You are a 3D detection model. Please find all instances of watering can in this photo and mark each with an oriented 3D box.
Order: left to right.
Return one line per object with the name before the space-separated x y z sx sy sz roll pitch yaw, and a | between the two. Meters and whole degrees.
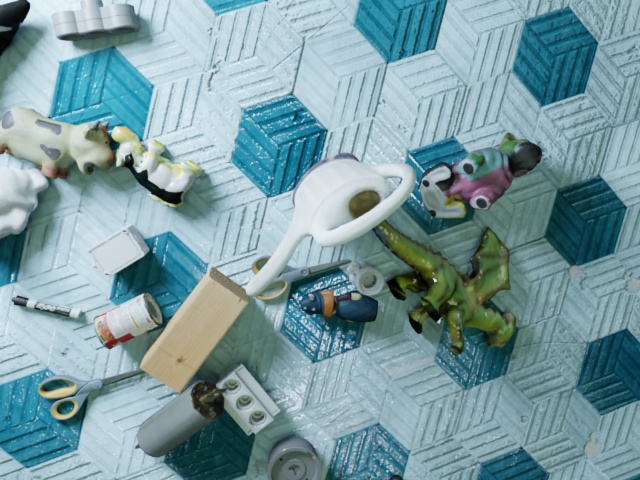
watering can | 0.003 -0.046 0.907 0.348 0.228 0.102 -32 119 -3

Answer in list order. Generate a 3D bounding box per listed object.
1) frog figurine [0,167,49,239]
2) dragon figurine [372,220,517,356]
frog figurine | -0.565 -0.074 0.900 0.137 0.120 0.162 40 55 -3
dragon figurine | 0.274 0.065 1.033 0.245 0.122 0.407 -33 102 -20
